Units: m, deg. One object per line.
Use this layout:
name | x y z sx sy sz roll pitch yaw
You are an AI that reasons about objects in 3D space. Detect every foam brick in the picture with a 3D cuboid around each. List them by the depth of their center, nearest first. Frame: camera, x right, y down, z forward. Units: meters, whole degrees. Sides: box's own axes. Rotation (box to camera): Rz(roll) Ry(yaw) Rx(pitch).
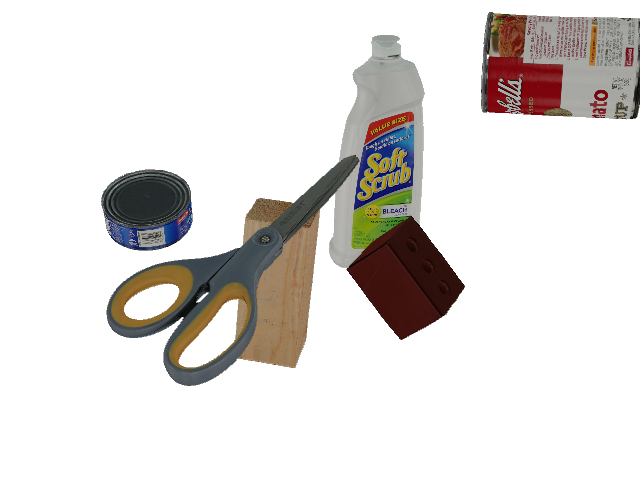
foam brick | 0.071 0.031 0.879 0.051 0.078 0.052 -34 6 37

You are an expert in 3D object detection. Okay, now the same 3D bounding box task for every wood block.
wood block | -0.060 0.057 1.464 0.090 0.206 0.090 9 22 6

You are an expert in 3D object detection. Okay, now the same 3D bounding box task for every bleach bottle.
bleach bottle | 0.061 -0.096 1.160 0.102 0.251 0.068 -4 25 -7

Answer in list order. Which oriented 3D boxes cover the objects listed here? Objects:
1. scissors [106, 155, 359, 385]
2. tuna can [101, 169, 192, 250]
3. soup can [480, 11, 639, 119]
scissors | -0.053 0.004 0.638 0.096 0.016 0.201 12 46 17
tuna can | -0.166 -0.029 1.031 0.086 0.034 0.086 0 42 0
soup can | 0.162 -0.117 0.715 0.102 0.068 0.068 5 1 12
